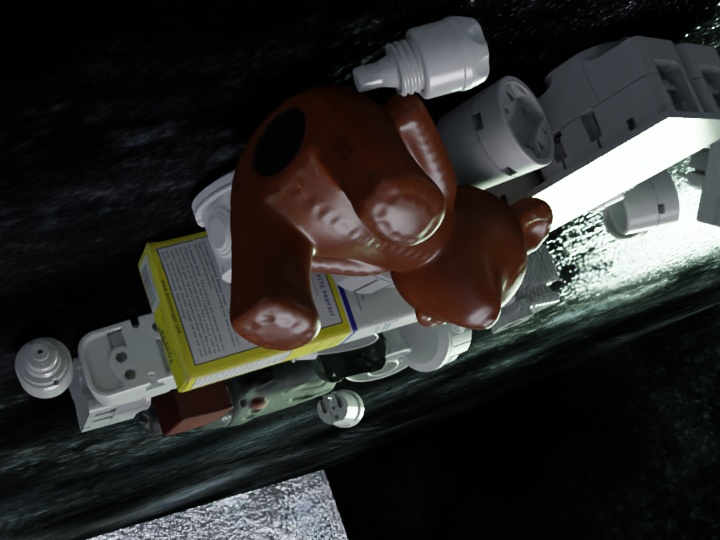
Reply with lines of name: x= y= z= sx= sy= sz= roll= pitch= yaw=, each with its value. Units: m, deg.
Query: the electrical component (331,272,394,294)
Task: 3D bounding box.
electrical component: x=0.012 y=-0.027 z=0.672 sx=0.080 sy=0.080 sz=0.051 roll=-12 pitch=171 yaw=-34

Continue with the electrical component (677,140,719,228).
electrical component: x=0.307 y=-0.084 z=0.923 sx=0.047 sy=0.083 sz=0.076 roll=-9 pitch=-158 yaw=-42

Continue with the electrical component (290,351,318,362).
electrical component: x=-0.059 y=0.032 z=0.837 sx=0.057 sy=0.078 sz=0.058 roll=-1 pitch=-160 yaw=-30

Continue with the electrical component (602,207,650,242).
electrical component: x=0.261 y=-0.053 z=1.028 sx=0.066 sy=0.048 sz=0.055 roll=-27 pitch=173 yaw=30

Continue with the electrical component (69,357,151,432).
electrical component: x=-0.216 y=0.102 z=0.927 sx=0.056 sy=0.050 sz=0.089 roll=-14 pitch=166 yaw=-23

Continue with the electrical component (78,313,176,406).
electrical component: x=-0.170 y=0.069 z=0.853 sx=0.095 sy=0.053 sz=0.059 roll=-17 pitch=167 yaw=-12

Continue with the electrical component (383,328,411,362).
electrical component: x=0.025 y=0.068 z=1.146 sx=0.045 sy=0.055 sz=0.045 roll=-19 pitch=168 yaw=-4

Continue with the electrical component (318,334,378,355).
electrical component: x=-0.041 y=0.045 z=0.927 sx=0.099 sy=0.064 sz=0.099 roll=-19 pitch=168 yaw=-4

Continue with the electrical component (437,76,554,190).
electrical component: x=0.077 y=-0.076 z=0.619 sx=0.047 sy=0.055 sz=0.055 roll=-24 pitch=167 yaw=35

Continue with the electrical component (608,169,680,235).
electrical component: x=0.250 y=-0.061 z=0.956 sx=0.047 sy=0.055 sz=0.055 roll=-15 pitch=167 yaw=-5

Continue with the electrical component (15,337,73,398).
electrical component: x=-0.231 y=0.068 z=0.785 sx=0.040 sy=0.040 sz=0.078 roll=-16 pitch=167 yaw=-17

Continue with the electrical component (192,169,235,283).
electrical component: x=-0.052 y=-0.029 z=0.621 sx=0.080 sy=0.051 sz=0.080 roll=-19 pitch=168 yaw=-4

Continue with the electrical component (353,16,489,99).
electrical component: x=0.027 y=-0.096 z=0.502 sx=0.061 sy=0.035 sz=0.035 roll=-16 pitch=167 yaw=-7

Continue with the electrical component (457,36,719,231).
electrical component: x=0.133 y=-0.078 z=0.684 sx=0.105 sy=0.060 sz=0.186 roll=-7 pitch=162 yaw=-46

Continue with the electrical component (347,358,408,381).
electrical component: x=0.017 y=0.087 z=1.256 sx=0.099 sy=0.064 sz=0.099 roll=-15 pitch=154 yaw=-8

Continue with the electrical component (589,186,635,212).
electrical component: x=0.209 y=-0.074 z=0.881 sx=0.061 sy=0.035 sz=0.035 roll=-26 pitch=167 yaw=13

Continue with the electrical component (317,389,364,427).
electrical component: x=-0.021 y=0.146 z=1.134 sx=0.040 sy=0.040 sz=0.046 roll=-23 pitch=166 yaw=13

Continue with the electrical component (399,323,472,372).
electrical component: x=0.078 y=0.068 z=1.178 sx=0.051 sy=0.080 sz=0.080 roll=-14 pitch=167 yaw=-46
